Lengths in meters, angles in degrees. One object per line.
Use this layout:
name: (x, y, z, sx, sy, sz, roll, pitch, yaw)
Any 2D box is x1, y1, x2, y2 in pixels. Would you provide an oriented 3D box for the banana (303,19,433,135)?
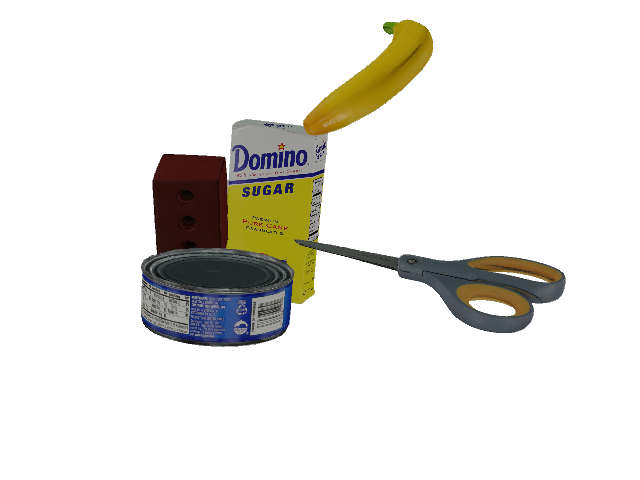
banana: (0.054, -0.148, 0.940, 0.070, 0.037, 0.197, -16, 25, 39)

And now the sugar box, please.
sugar box: (-0.048, -0.030, 1.087, 0.093, 0.176, 0.048, 8, 16, 17)

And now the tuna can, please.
tuna can: (-0.058, 0.031, 0.602, 0.086, 0.034, 0.086, 4, 14, -1)

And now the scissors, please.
scissors: (0.069, 0.029, 0.751, 0.202, 0.016, 0.096, 5, 28, 12)

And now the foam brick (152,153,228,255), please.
foam brick: (-0.102, -0.024, 0.852, 0.053, 0.078, 0.051, 1, 26, 3)
